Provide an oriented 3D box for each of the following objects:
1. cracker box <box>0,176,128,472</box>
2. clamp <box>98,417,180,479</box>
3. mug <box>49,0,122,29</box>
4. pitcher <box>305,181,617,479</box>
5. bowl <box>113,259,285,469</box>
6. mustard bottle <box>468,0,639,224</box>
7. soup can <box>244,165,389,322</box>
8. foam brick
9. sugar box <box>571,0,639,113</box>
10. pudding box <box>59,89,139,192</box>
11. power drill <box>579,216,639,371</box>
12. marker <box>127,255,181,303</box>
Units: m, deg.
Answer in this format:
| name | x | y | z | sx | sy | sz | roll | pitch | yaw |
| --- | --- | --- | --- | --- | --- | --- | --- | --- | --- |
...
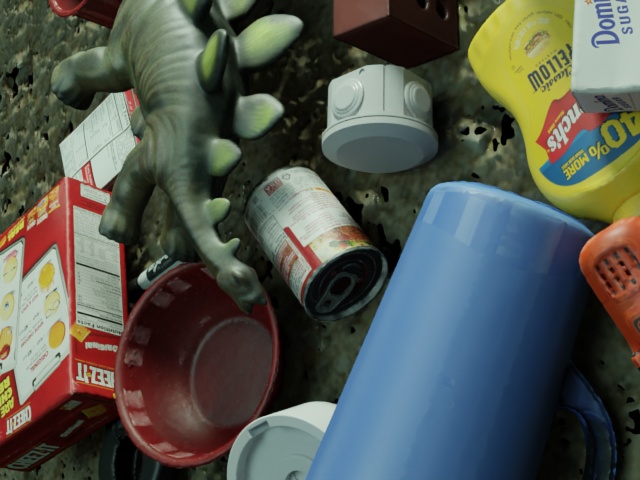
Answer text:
| name | x | y | z | sx | sy | sz | roll | pitch | yaw |
| --- | --- | --- | --- | --- | --- | --- | --- | --- | --- |
| cracker box | -0.241 | 0.077 | 0.952 | 0.164 | 0.072 | 0.214 | -34 | 52 | 34 |
| clamp | -0.148 | 0.149 | 0.902 | 0.165 | 0.036 | 0.210 | -33 | 55 | 35 |
| mug | -0.197 | -0.257 | 1.018 | 0.093 | 0.081 | 0.117 | 21 | 95 | 45 |
| pitcher | 0.086 | 0.098 | 0.621 | 0.145 | 0.149 | 0.243 | 14 | 82 | 53 |
| bowl | -0.083 | 0.098 | 0.826 | 0.162 | 0.055 | 0.162 | -12 | 68 | 32 |
| mustard bottle | 0.164 | -0.069 | 0.633 | 0.096 | 0.058 | 0.192 | -38 | 56 | 26 |
| soup can | -0.005 | 0.001 | 0.775 | 0.069 | 0.068 | 0.102 | -55 | 48 | 20 |
| foam brick | 0.053 | -0.161 | 0.751 | 0.051 | 0.078 | 0.053 | -14 | 70 | 44 |
| sugar box | 0.224 | -0.118 | 0.557 | 0.176 | 0.048 | 0.093 | 1 | 79 | 27 |
| pudding box | -0.197 | -0.081 | 1.007 | 0.114 | 0.039 | 0.090 | -36 | 56 | 31 |
| power drill | 0.243 | 0.033 | 0.513 | 0.188 | 0.057 | 0.184 | -38 | 75 | 26 |
| marker | -0.134 | 0.023 | 0.932 | 0.121 | 0.020 | 0.020 | -34 | 58 | 34 |
